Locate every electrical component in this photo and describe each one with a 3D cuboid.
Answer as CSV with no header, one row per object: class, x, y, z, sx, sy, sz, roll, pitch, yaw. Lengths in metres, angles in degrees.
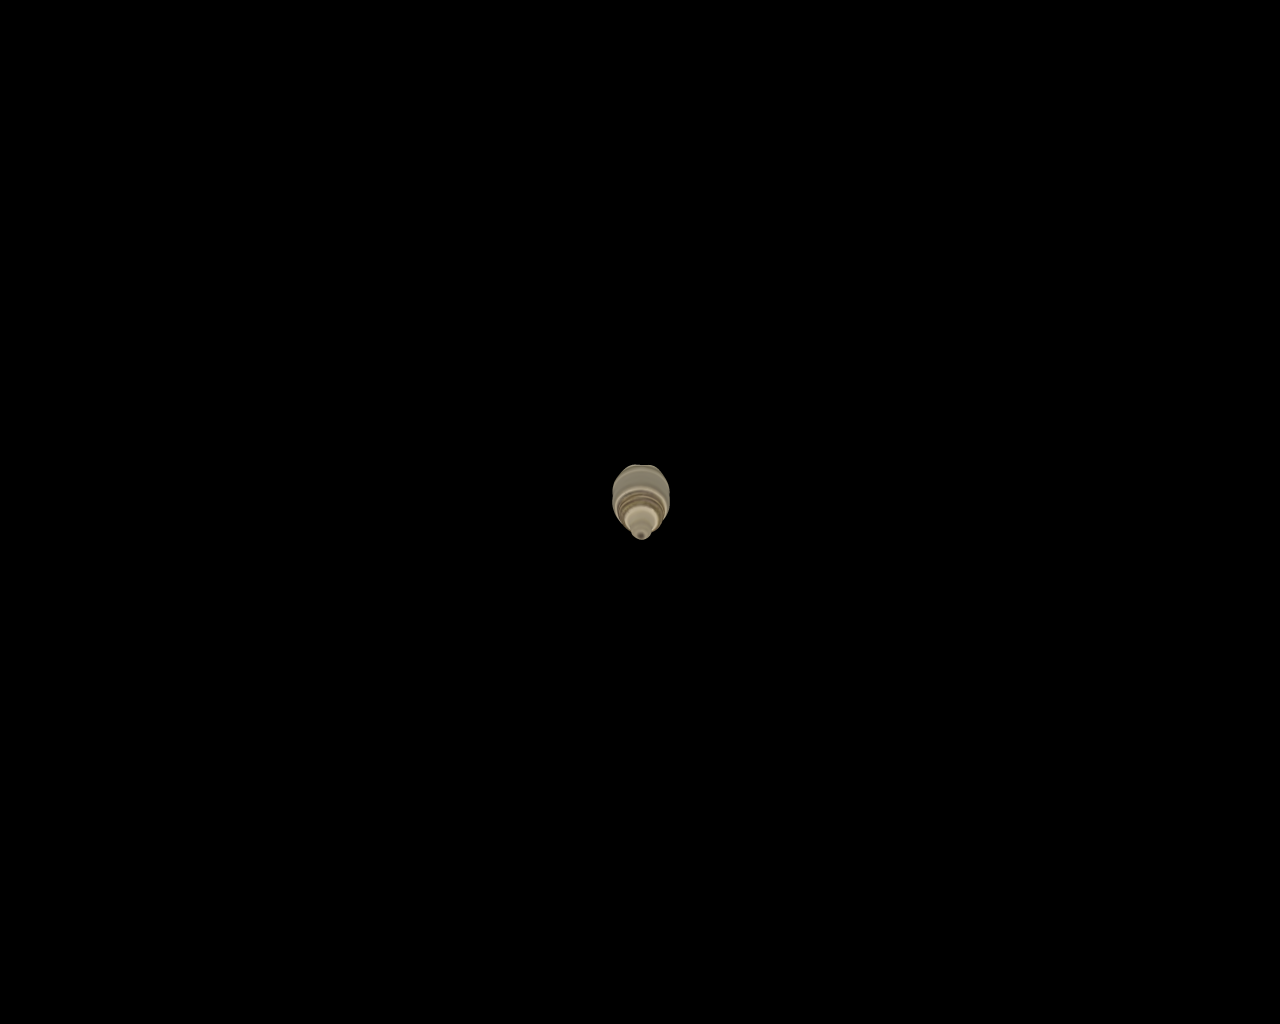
electrical component,0.001,-0.003,0.650,0.035,0.035,0.061,0,34,0
